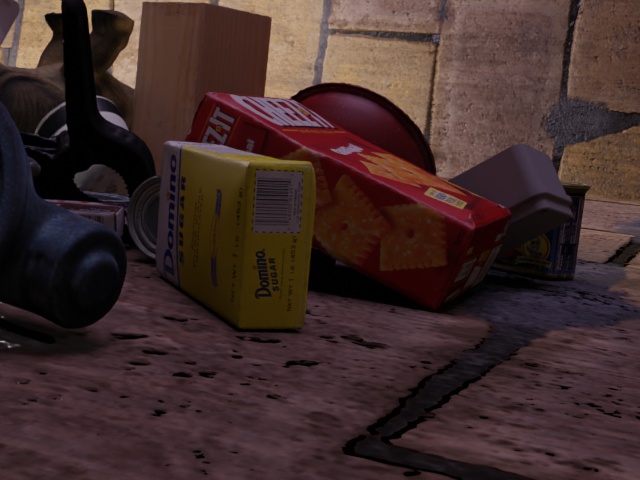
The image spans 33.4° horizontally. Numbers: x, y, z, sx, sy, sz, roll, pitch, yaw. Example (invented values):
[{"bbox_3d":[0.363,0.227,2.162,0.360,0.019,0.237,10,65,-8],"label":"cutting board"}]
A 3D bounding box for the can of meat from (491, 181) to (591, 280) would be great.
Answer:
[{"bbox_3d":[0.184,-0.014,0.951,0.057,0.084,0.102,0,9,-42],"label":"can of meat"}]

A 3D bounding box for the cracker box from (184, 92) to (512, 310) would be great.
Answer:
[{"bbox_3d":[0.025,-0.035,0.787,0.214,0.072,0.164,29,13,16],"label":"cracker box"}]

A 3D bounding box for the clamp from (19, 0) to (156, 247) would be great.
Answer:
[{"bbox_3d":[-0.182,-0.075,0.794,0.209,0.165,0.036,43,18,-31],"label":"clamp"}]

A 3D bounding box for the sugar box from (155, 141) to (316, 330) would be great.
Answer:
[{"bbox_3d":[-0.058,-0.009,0.649,0.048,0.093,0.176,2,7,-26],"label":"sugar box"}]

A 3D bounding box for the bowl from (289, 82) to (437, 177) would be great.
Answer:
[{"bbox_3d":[0.020,-0.058,0.955,0.162,0.162,0.055,9,41,25],"label":"bowl"}]

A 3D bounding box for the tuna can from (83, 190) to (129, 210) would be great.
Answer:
[{"bbox_3d":[-0.197,-0.022,0.890,0.086,0.034,0.086,6,6,-1],"label":"tuna can"}]

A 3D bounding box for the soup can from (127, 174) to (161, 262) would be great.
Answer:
[{"bbox_3d":[-0.094,-0.018,0.810,0.069,0.068,0.102,8,7,18],"label":"soup can"}]

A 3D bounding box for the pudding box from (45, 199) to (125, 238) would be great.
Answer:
[{"bbox_3d":[-0.199,-0.010,0.759,0.113,0.039,0.090,5,6,-7],"label":"pudding box"}]

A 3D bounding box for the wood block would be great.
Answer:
[{"bbox_3d":[-0.116,-0.113,1.002,0.090,0.206,0.090,11,8,39],"label":"wood block"}]

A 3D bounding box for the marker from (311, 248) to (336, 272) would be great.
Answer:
[{"bbox_3d":[-0.013,0.008,0.863,0.020,0.020,0.121,4,7,-19],"label":"marker"}]
